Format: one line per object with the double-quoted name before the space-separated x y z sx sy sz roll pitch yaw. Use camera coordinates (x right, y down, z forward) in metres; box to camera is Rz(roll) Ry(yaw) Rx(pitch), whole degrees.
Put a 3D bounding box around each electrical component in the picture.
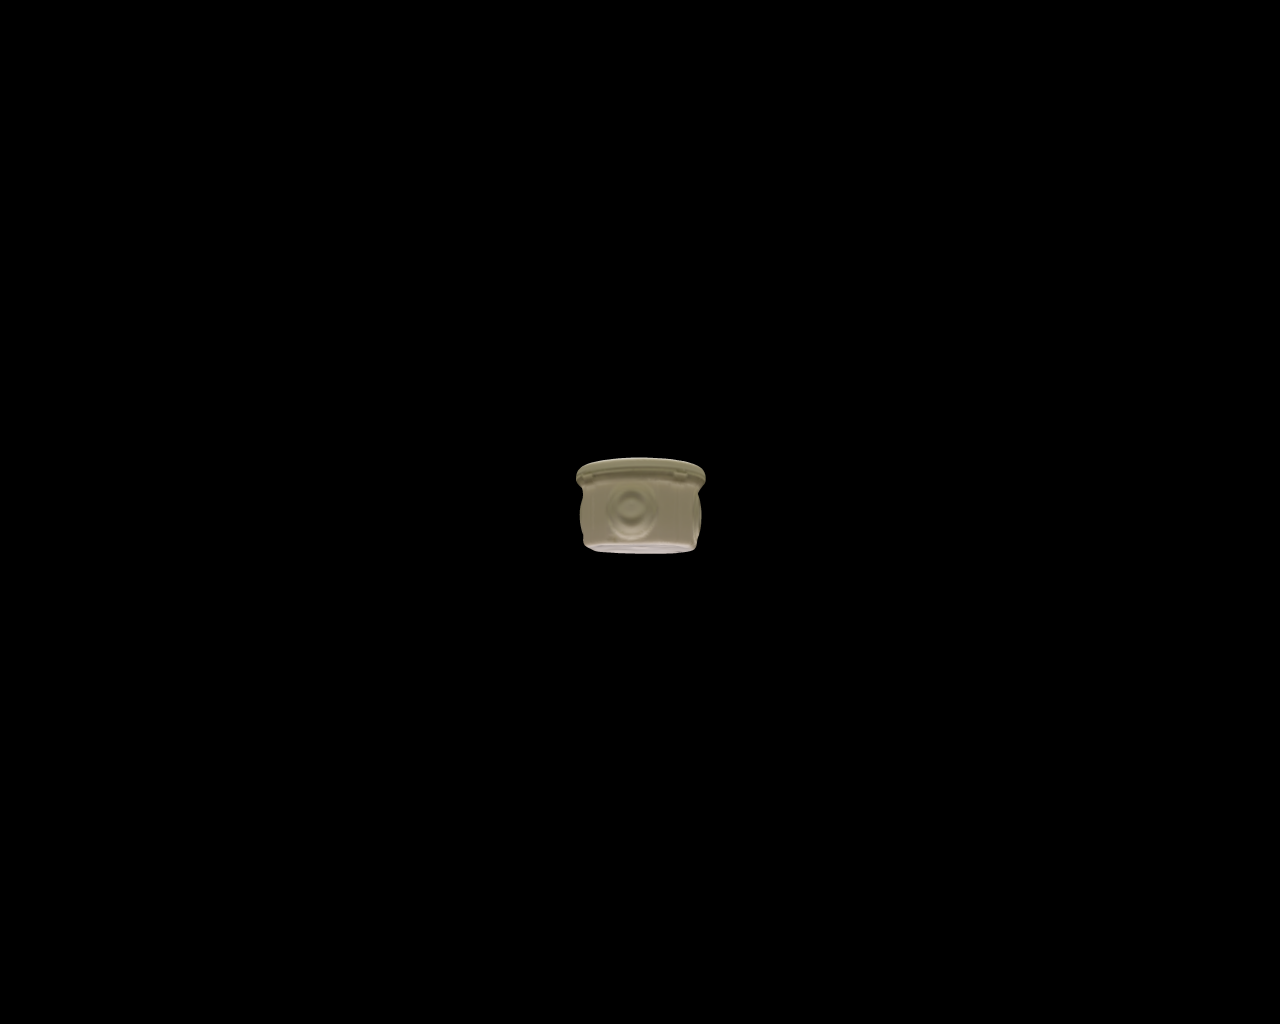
"electrical component" 0.001 -0.003 0.650 0.080 0.051 0.080 0 -7 0
